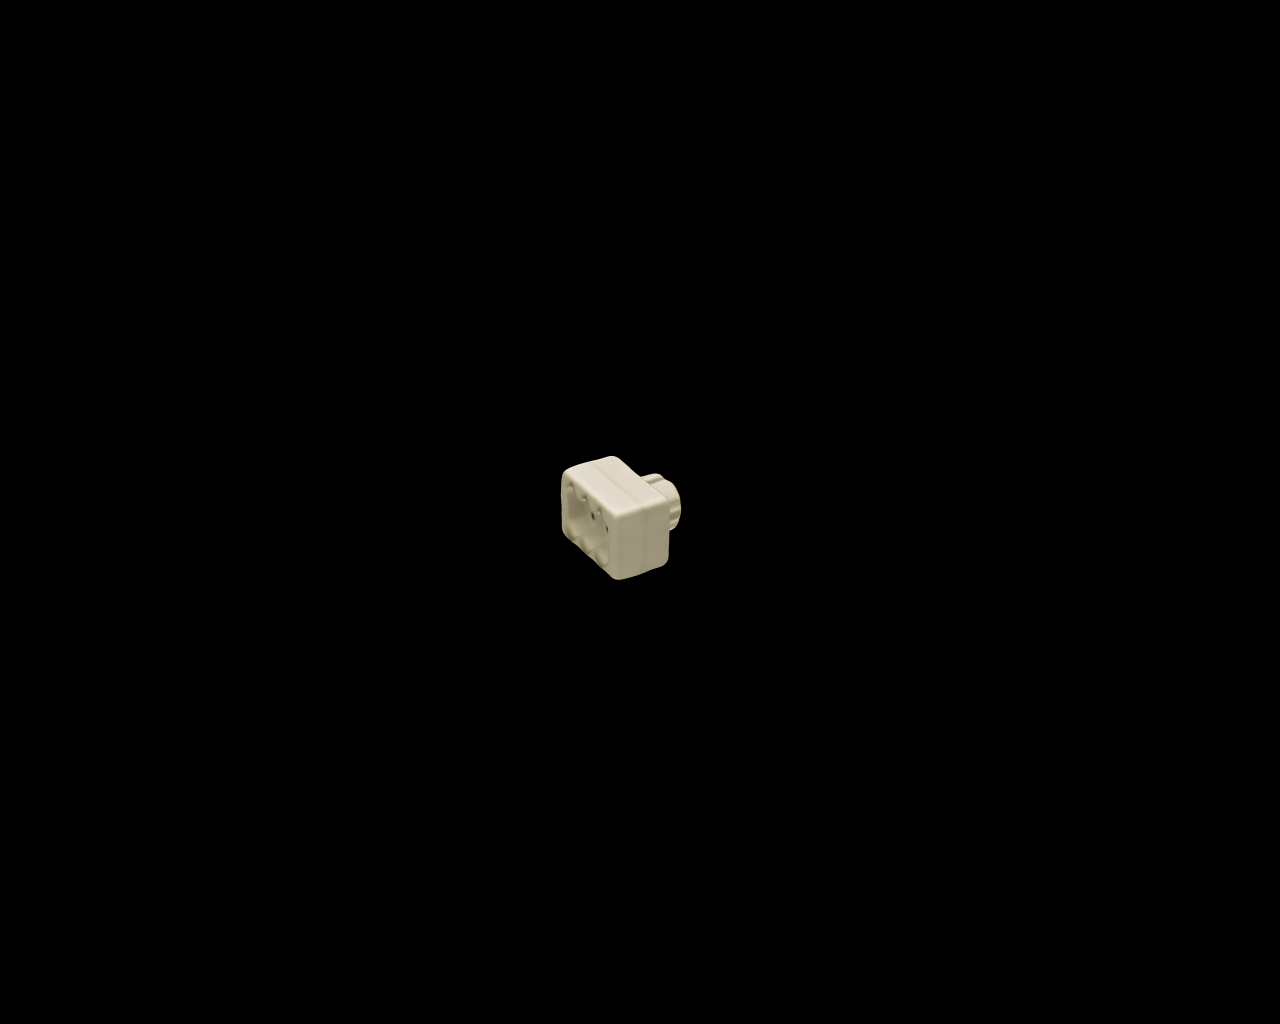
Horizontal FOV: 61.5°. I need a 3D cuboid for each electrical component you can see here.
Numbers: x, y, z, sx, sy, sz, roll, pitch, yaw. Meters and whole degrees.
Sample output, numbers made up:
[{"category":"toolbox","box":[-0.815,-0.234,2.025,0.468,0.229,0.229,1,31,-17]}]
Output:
[{"category":"electrical component","box":[0.001,-0.003,0.650,0.077,0.047,0.066,-18,36,-27]}]
